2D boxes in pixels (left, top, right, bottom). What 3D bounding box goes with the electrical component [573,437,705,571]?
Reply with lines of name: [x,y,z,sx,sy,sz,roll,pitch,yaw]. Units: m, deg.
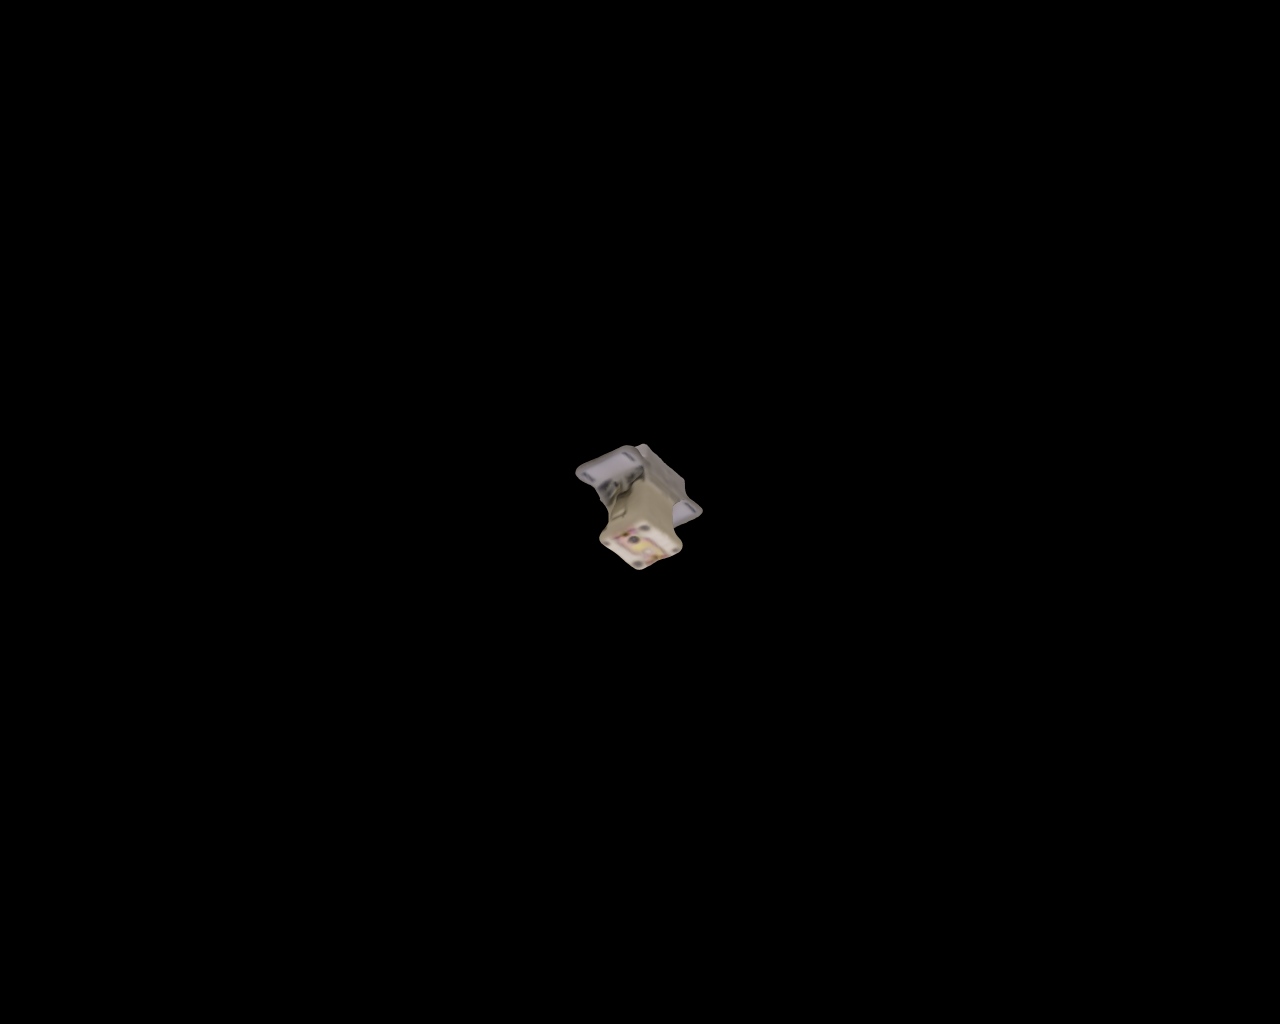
electrical component: [0.001,-0.003,0.650,0.042,0.064,0.081,-25,-44,28]
